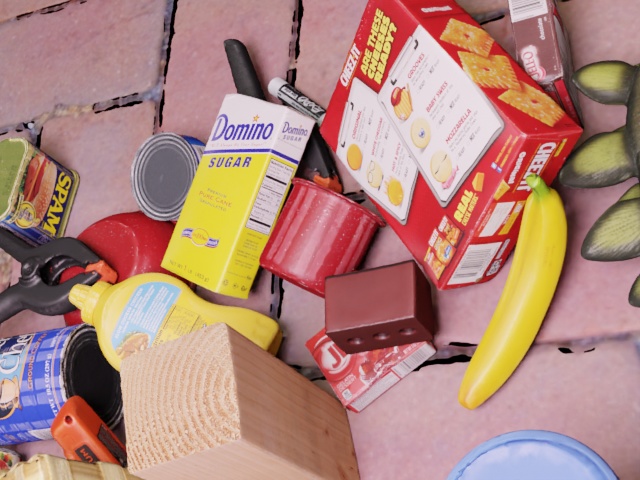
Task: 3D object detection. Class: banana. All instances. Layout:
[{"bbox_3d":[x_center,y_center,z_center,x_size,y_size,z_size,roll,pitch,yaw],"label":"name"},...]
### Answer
[{"bbox_3d":[0.153,0.039,0.829,0.037,0.069,0.198,33,118,48],"label":"banana"}]

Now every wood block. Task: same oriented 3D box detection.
[{"bbox_3d":[-0.054,0.148,0.814,0.091,0.205,0.090,-21,58,17],"label":"wood block"}]

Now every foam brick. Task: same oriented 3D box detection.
[{"bbox_3d":[0.048,0.055,0.862,0.078,0.053,0.051,-13,59,19],"label":"foam brick"}]

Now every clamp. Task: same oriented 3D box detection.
[{"bbox_3d":[-0.058,-0.102,1.034,0.210,0.036,0.164,23,90,33],"label":"clamp"},{"bbox_3d":[-0.275,0.045,1.016,0.172,0.039,0.120,3,71,30],"label":"clamp"}]

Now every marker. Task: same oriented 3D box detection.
[{"bbox_3d":[-0.007,-0.124,1.036,0.020,0.020,0.121,-50,54,-2],"label":"marker"}]

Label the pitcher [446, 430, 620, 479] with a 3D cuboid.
[{"bbox_3d":[0.144,0.209,0.656,0.149,0.242,0.145,-48,51,-8],"label":"pitcher"}]

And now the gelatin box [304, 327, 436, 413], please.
[{"bbox_3d":[0.041,0.090,0.899,0.089,0.030,0.073,-39,54,6],"label":"gelatin box"}]

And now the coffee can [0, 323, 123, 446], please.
[{"bbox_3d":[-0.265,0.137,0.995,0.140,0.102,0.103,-11,62,23],"label":"coffee can"}]

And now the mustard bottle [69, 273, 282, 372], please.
[{"bbox_3d":[-0.137,0.082,0.944,0.192,0.058,0.096,22,76,13],"label":"mustard bottle"}]

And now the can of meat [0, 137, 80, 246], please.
[{"bbox_3d":[-0.308,-0.047,1.118,0.058,0.083,0.102,0,67,28],"label":"can of meat"}]

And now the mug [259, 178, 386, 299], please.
[{"bbox_3d":[-0.006,0.001,0.940,0.081,0.093,0.117,-64,25,-5],"label":"mug"}]

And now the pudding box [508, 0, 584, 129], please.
[{"bbox_3d":[0.190,-0.155,0.903,0.039,0.090,0.113,-11,61,20],"label":"pudding box"}]

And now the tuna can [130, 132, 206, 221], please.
[{"bbox_3d":[-0.142,-0.061,1.037,0.086,0.033,0.086,-1,89,33],"label":"tuna can"}]

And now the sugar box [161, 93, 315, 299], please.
[{"bbox_3d":[-0.076,-0.042,0.973,0.093,0.048,0.176,20,92,45],"label":"sugar box"}]

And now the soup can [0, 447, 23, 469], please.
[{"bbox_3d":[-0.316,0.249,0.989,0.069,0.068,0.102,-11,62,23],"label":"soup can"}]

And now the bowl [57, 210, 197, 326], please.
[{"bbox_3d":[-0.200,0.033,1.040,0.162,0.055,0.162,-12,62,23],"label":"bowl"}]

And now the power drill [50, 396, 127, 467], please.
[{"bbox_3d":[-0.258,0.218,0.906,0.187,0.184,0.057,-38,13,3],"label":"power drill"}]

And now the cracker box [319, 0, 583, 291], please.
[{"bbox_3d":[0.099,-0.091,0.885,0.214,0.071,0.164,56,138,35],"label":"cracker box"}]
